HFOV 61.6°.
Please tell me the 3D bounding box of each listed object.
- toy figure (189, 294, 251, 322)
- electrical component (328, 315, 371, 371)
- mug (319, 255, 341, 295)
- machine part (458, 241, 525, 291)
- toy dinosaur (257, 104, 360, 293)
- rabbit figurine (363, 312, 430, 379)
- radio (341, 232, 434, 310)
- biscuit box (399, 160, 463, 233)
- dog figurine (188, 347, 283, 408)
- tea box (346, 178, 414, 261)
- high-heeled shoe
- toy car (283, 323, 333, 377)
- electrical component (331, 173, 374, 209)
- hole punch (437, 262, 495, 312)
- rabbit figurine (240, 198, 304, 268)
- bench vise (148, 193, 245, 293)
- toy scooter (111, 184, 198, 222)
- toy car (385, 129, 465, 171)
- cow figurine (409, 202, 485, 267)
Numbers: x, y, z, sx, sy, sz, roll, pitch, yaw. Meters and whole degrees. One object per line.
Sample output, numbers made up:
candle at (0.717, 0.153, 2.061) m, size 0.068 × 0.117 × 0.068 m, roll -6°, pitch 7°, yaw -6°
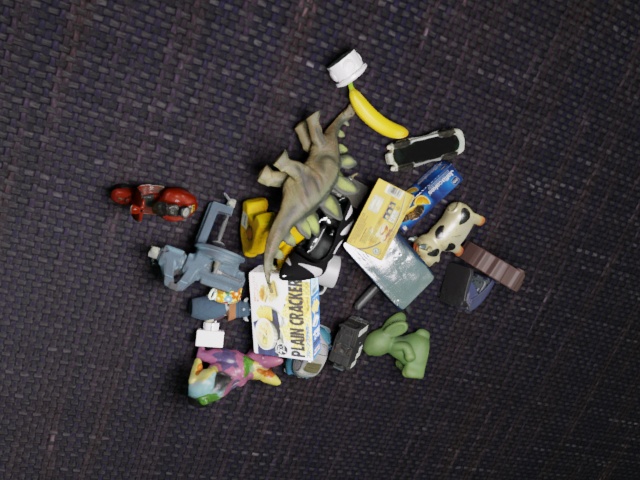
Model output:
toy figure at (-0.239, 0.165, 1.313) m, size 0.154 × 0.058 × 0.064 m, roll 4°, pitch 114°, yaw -22°
electrical component at (0.076, 0.272, 1.405) m, size 0.058 × 0.115 × 0.134 m, roll 21°, pitch 101°, yaw 22°
mug at (-0.014, 0.077, 1.335) m, size 0.107 × 0.081 × 0.109 m, roll 17°, pitch 109°, yaw -8°
machine part at (0.449, 0.065, 1.408) m, size 0.179 × 0.179 × 0.056 m, roll 27°, pitch 97°, yaw -23°
toy dinosaur at (-0.028, -0.115, 1.170) m, size 0.198 × 0.105 × 0.471 m, roll 39°, pitch 70°, yaw -15°
rabbit figurine at (0.205, 0.283, 1.452) m, size 0.170 × 0.121 × 0.159 m, roll 13°, pitch 104°, yaw -5°
radio at (0.169, 0.050, 1.342) m, size 0.131 × 0.073 × 0.229 m, roll -42°, pitch 99°, yaw 1°
biscuit box at (0.259, -0.111, 1.345) m, size 0.202 × 0.059 × 0.062 m, roll -43°, pitch 115°, yaw 3°
dog figurine at (-0.203, 0.331, 1.322) m, size 0.219 × 0.192 × 0.108 m, roll 4°, pitch 114°, yaw -3°
tea box at (0.139, -0.047, 1.258) m, size 0.098 × 0.068 × 0.169 m, roll 29°, pitch 92°, yaw 1°
high-heeled shoe at (-0.003, -0.004, 1.236) m, size 0.249 × 0.086 × 0.145 m, roll -33°, pitch 143°, yaw -49°
toy car at (-0.031, 0.299, 1.396) m, size 0.109 × 0.103 × 0.161 m, roll 20°, pitch 102°, yaw -21°
electrical component at (0.085, -0.119, 1.302) m, size 0.102 × 0.045 × 0.078 m, roll 33°, pitch 97°, yaw -23°
hole punch at (0.391, 0.130, 1.440) m, size 0.092 × 0.142 × 0.115 m, roll 17°, pitch 93°, yaw -25°
rabbit figurine at (-0.092, -0.014, 1.259) m, size 0.173 × 0.122 × 0.162 m, roll -10°, pitch 116°, yaw -32°
bench vise at (-0.260, 0.010, 1.215) m, size 0.224 × 0.129 × 0.240 m, roll 18°, pitch 78°, yaw -2°
toy scooter at (-0.351, -0.076, 1.147) m, size 0.184 × 0.135 × 0.075 m, roll 7°, pitch 106°, yaw -19°
toy car at (0.255, -0.220, 1.306) m, size 0.202 × 0.056 × 0.073 m, roll -15°, pitch 107°, yaw -6°
cow figurine at (0.318, -0.012, 1.387) m, size 0.127 × 0.086 × 0.195 m, roll 29°, pitch 103°, yaw -29°
